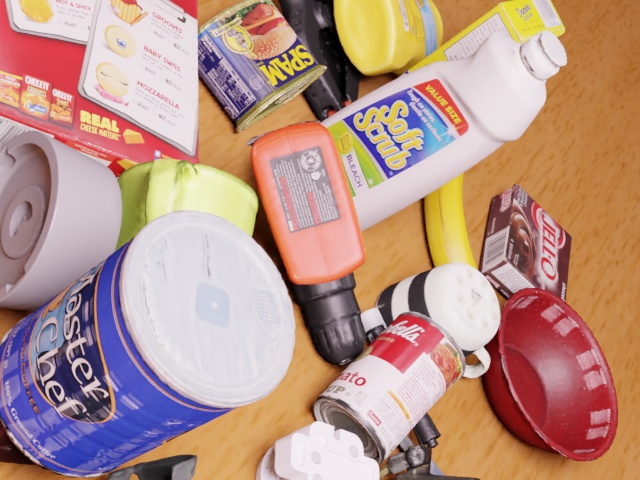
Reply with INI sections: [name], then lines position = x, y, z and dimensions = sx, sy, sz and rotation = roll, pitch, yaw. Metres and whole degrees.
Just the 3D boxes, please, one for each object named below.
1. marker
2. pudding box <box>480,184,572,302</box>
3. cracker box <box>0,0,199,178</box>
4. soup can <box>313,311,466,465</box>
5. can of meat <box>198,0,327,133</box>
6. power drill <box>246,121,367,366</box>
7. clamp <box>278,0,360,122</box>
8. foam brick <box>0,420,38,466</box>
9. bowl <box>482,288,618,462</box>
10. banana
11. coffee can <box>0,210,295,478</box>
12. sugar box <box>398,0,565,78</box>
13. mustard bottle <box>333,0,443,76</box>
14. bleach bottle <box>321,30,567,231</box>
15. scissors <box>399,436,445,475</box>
[marker]
position = 0.064, 0.111, 0.854
dimensions = 0.020, 0.020, 0.121
rotation = -5, 61, -46
[pudding box]
position = 0.204, 0.013, 1.048
dimensions = 0.090, 0.039, 0.113
rotation = 40, 44, -21
[cracker box]
position = -0.169, -0.138, 0.752
dimensions = 0.163, 0.072, 0.213
rotation = 19, 53, -37
[soup can]
position = 0.052, 0.111, 0.798
dimensions = 0.102, 0.069, 0.068
rotation = -42, 98, -29
[can of meat]
position = -0.055, -0.148, 0.881
dimensions = 0.084, 0.058, 0.101
rotation = 52, 41, -2
[power drill]
position = -0.005, 0.001, 0.765
dimensions = 0.057, 0.188, 0.184
rotation = -18, 84, -4
[clamp]
position = -0.012, -0.203, 0.960
dimensions = 0.164, 0.036, 0.210
rotation = 15, 60, -51
[foam brick]
position = -0.161, 0.100, 0.627
dimensions = 0.078, 0.053, 0.051
rotation = 16, 56, -37
[bowl]
position = 0.197, 0.127, 0.959
dimensions = 0.161, 0.055, 0.162
rotation = 23, 52, -33
[banana]
position = 0.123, -0.019, 0.995
dimensions = 0.069, 0.037, 0.198
rotation = 31, 46, -53
[coffee can]
position = -0.096, 0.059, 0.567
dimensions = 0.102, 0.141, 0.103
rotation = 24, 51, -34
[sugar box]
position = 0.129, -0.157, 0.974
dimensions = 0.093, 0.177, 0.048
rotation = -23, 85, -50
[mustard bottle]
position = 0.075, -0.205, 1.019
dimensions = 0.191, 0.058, 0.096
rotation = -17, 92, -65
[bleach bottle]
position = 0.081, -0.092, 0.830
dimensions = 0.067, 0.251, 0.102
rotation = -1, 67, -45
[scissors]
position = 0.078, 0.195, 0.832
dimensions = 0.201, 0.016, 0.096
rotation = 43, 43, -16
